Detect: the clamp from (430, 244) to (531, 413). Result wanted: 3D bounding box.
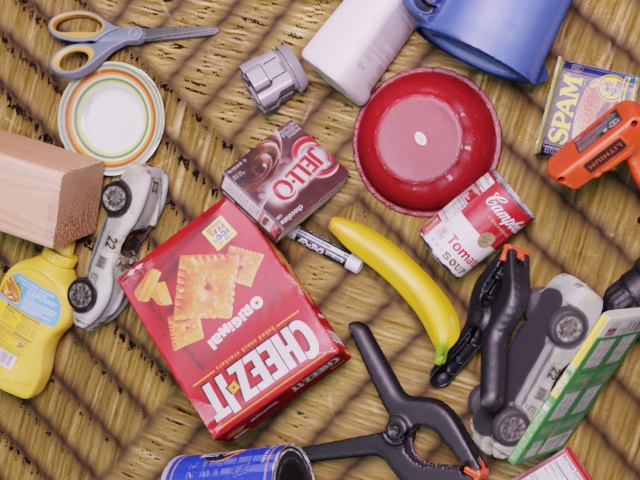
[{"bbox_3d":[0.167,0.089,1.098,0.039,0.120,0.171,26,77,-30],"label":"clamp"}]

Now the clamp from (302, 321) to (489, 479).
[{"bbox_3d":[0.084,0.188,1.120,0.210,0.036,0.164,18,95,30],"label":"clamp"}]

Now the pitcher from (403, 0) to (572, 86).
[{"bbox_3d":[0.195,-0.286,1.046,0.145,0.149,0.243,28,95,23],"label":"pitcher"}]

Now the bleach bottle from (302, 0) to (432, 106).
[{"bbox_3d":[0.088,-0.263,1.104,0.068,0.102,0.251,40,94,20],"label":"bleach bottle"}]

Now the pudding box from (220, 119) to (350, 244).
[{"bbox_3d":[-0.038,-0.064,1.134,0.090,0.039,0.113,42,61,11],"label":"pudding box"}]

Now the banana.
[{"bbox_3d":[0.088,0.044,1.118,0.198,0.069,0.037,50,115,22],"label":"banana"}]

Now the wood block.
[{"bbox_3d":[-0.360,-0.069,1.212,0.206,0.090,0.090,18,109,16],"label":"wood block"}]

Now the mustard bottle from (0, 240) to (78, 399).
[{"bbox_3d":[-0.330,0.080,1.235,0.096,0.058,0.192,29,99,14],"label":"mustard bottle"}]

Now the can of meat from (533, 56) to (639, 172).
[{"bbox_3d":[0.268,-0.125,1.072,0.084,0.057,0.102,15,96,11],"label":"can of meat"}]

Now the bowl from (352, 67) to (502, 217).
[{"bbox_3d":[0.107,-0.104,1.116,0.162,0.055,0.162,0,92,15],"label":"bowl"}]

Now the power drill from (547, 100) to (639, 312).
[{"bbox_3d":[0.308,-0.027,1.034,0.185,0.057,0.187,-42,107,18],"label":"power drill"}]

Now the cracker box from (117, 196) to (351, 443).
[{"bbox_3d":[-0.095,0.082,1.140,0.164,0.072,0.214,-36,72,5],"label":"cracker box"}]

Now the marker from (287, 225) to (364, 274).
[{"bbox_3d":[-0.008,0.001,1.167,0.121,0.020,0.020,28,98,13],"label":"marker"}]

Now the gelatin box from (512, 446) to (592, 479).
[{"bbox_3d":[0.241,0.267,1.102,0.089,0.030,0.073,-35,81,13],"label":"gelatin box"}]

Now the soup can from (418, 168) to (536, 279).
[{"bbox_3d":[0.160,-0.016,1.096,0.102,0.068,0.068,-40,82,12],"label":"soup can"}]

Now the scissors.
[{"bbox_3d":[-0.221,-0.216,1.207,0.202,0.016,0.096,12,70,15],"label":"scissors"}]

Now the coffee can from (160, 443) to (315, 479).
[{"bbox_3d":[-0.087,0.276,1.142,0.140,0.102,0.103,-11,88,24],"label":"coffee can"}]
